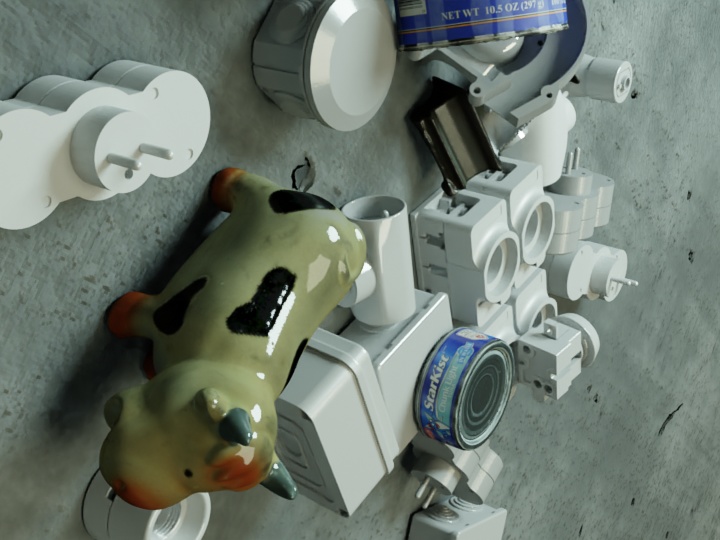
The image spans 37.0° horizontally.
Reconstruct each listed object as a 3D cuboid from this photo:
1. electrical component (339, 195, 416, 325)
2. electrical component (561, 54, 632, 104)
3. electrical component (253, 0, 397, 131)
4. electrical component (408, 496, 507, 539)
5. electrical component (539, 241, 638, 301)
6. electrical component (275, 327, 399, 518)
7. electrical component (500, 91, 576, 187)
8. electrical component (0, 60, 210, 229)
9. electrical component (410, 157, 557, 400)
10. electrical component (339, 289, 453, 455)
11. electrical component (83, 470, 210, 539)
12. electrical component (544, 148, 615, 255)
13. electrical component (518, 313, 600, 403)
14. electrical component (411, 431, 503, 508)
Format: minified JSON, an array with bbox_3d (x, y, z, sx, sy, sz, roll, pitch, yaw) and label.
[{"bbox_3d":[0.000,0.000,0.709,0.079,0.043,0.077,-27,123,-36],"label":"electrical component"},{"bbox_3d":[0.192,-0.160,0.895,0.044,0.065,0.044,-29,127,-47],"label":"electrical component"},{"bbox_3d":[-0.019,-0.123,0.619,0.080,0.051,0.080,-29,127,-46],"label":"electrical component"},{"bbox_3d":[0.078,0.248,0.931,0.100,0.048,0.099,-4,108,-55],"label":"electrical component"},{"bbox_3d":[0.222,0.003,1.006,0.138,0.074,0.052,4,102,-56],"label":"electrical component"},{"bbox_3d":[-0.028,0.092,0.680,0.057,0.078,0.113,-46,139,-30],"label":"electrical component"},{"bbox_3d":[0.149,-0.119,0.871,0.079,0.043,0.077,-41,136,-38],"label":"electrical component"},{"bbox_3d":[-0.117,-0.057,0.485,0.138,0.074,0.052,-28,126,-47],"label":"electrical component"},{"bbox_3d":[0.103,0.016,0.850,0.105,0.060,0.186,-41,136,-38],"label":"electrical component"},{"bbox_3d":[0.024,0.068,0.770,0.100,0.048,0.099,-44,137,-36],"label":"electrical component"},{"bbox_3d":[-0.117,0.133,0.597,0.055,0.047,0.055,-29,127,-47],"label":"electrical component"},{"bbox_3d":[0.178,-0.067,0.919,0.138,0.052,0.073,-30,129,-55],"label":"electrical component"},{"bbox_3d":[0.157,0.065,0.854,0.055,0.048,0.066,-33,131,-35],"label":"electrical component"},{"bbox_3d":[0.066,0.156,0.868,0.073,0.052,0.138,-57,143,-22],"label":"electrical component"}]
